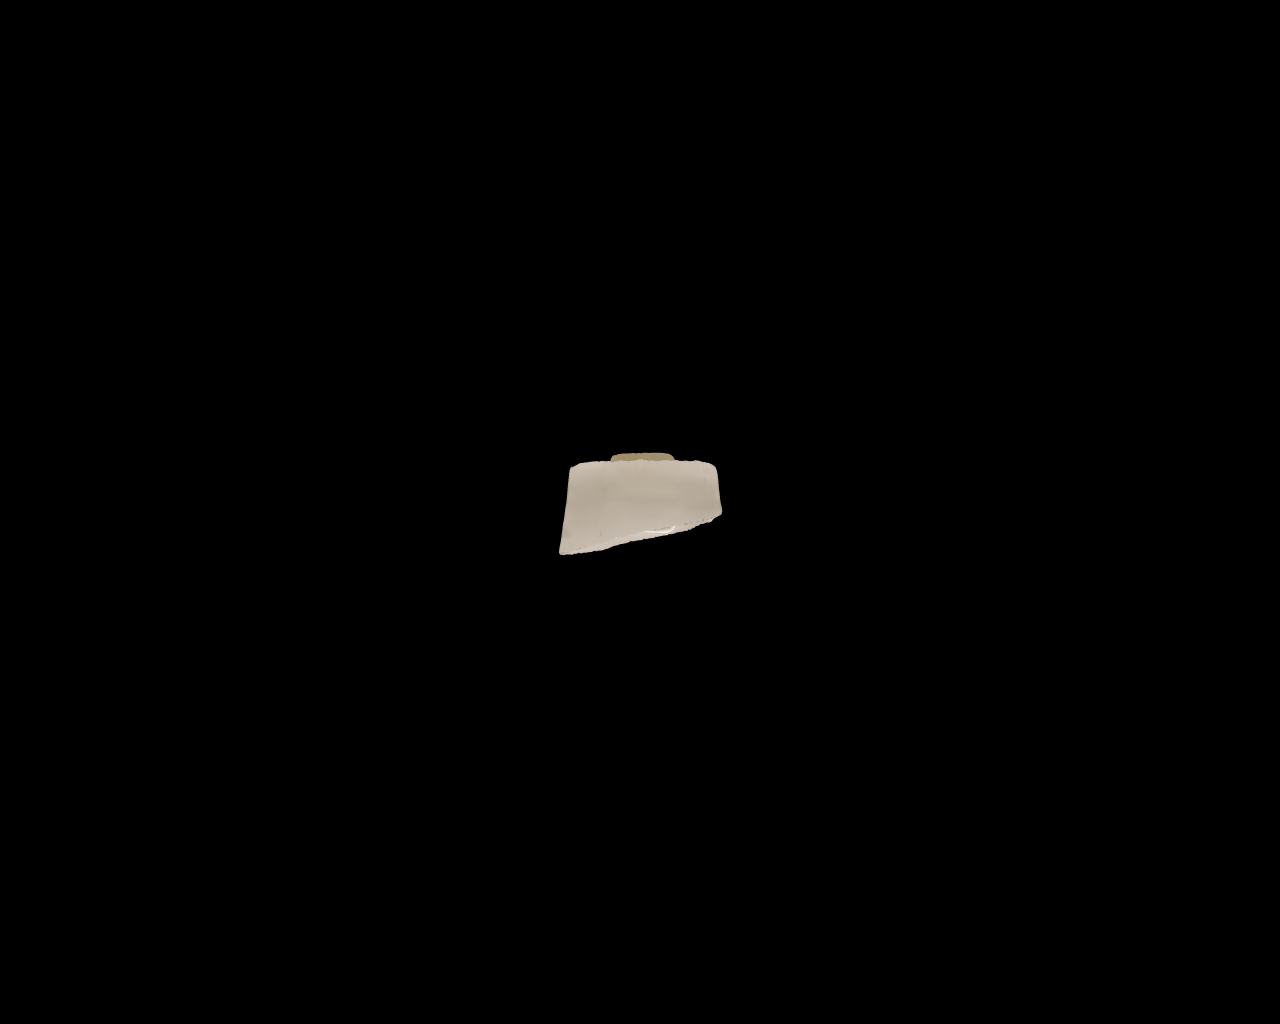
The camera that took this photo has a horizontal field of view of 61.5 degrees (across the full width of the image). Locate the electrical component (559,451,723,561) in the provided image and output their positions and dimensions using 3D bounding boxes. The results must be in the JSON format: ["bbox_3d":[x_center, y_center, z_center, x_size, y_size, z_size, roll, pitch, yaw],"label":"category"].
[{"bbox_3d":[0.001,-0.003,0.650,0.099,0.064,0.099,0,-4,0],"label":"electrical component"}]
